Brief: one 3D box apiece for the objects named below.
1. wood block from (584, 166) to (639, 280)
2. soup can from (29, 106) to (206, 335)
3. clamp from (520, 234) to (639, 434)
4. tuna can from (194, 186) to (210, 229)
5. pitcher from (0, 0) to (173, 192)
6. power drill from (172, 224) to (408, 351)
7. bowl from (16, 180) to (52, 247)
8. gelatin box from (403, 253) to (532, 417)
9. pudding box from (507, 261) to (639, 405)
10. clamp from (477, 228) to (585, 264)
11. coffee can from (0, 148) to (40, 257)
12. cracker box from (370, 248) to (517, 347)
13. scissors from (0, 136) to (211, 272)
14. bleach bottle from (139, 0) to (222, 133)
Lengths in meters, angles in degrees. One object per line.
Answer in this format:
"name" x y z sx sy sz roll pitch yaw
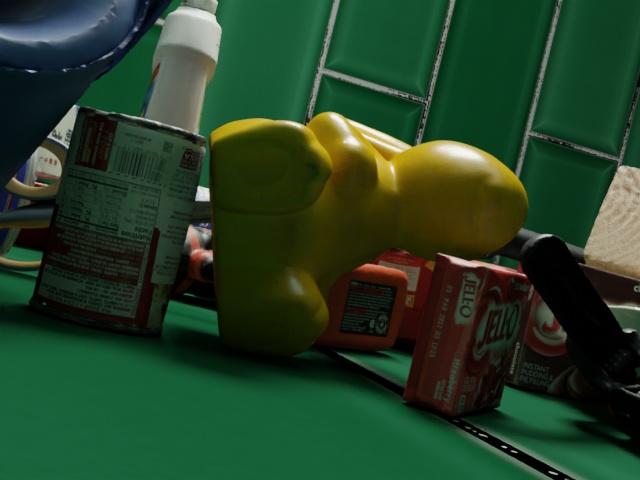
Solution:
"wood block" 0.280 0.044 0.856 0.091 0.090 0.206 14 -28 30
"soup can" -0.100 -0.010 0.536 0.068 0.102 0.068 14 1 0
"clamp" 0.155 0.059 0.572 0.120 0.039 0.171 55 -2 20
"tuna can" -0.116 -0.007 0.988 0.033 0.086 0.086 12 1 -23
"pitcher" -0.184 -0.088 0.554 0.149 0.145 0.243 28 -35 -19
"power drill" -0.049 0.025 0.734 0.188 0.057 0.184 15 5 43
"bowl" -0.275 -0.031 0.943 0.162 0.055 0.162 14 0 0
"gelatin box" 0.077 0.048 0.537 0.030 0.073 0.089 15 1 25
"pudding box" 0.183 0.064 0.737 0.113 0.090 0.039 14 -1 -21
"clamp" 0.127 -0.007 0.842 0.165 0.036 0.209 26 13 32
"coffee can" -0.270 -0.052 0.706 0.140 0.103 0.103 13 0 -28
"cracker box" 0.112 0.053 0.867 0.164 0.072 0.213 9 -3 33
"scissors" -0.122 -0.035 0.682 0.201 0.096 0.016 -15 -1 -6
"bleach bottle" -0.133 -0.097 0.936 0.068 0.251 0.103 14 0 -12
